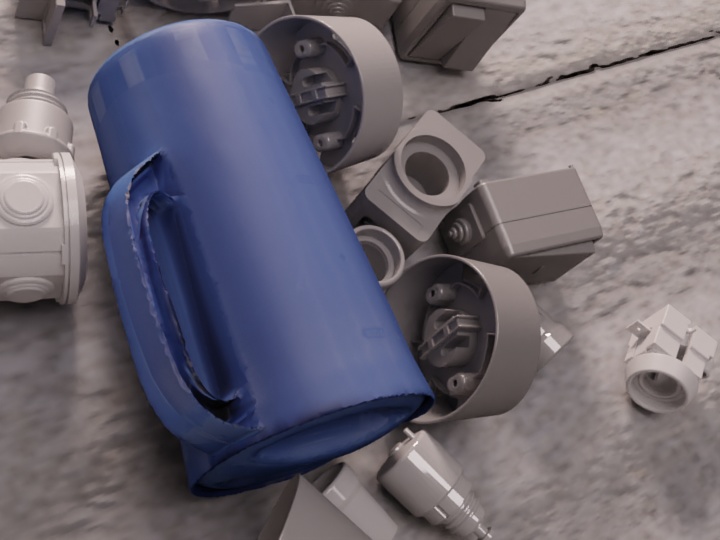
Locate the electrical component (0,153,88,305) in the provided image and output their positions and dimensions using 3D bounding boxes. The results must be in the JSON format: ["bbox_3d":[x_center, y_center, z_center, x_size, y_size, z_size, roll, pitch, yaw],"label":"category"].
[{"bbox_3d":[-0.172,-0.021,0.562,0.051,0.080,0.080,-3,68,-21],"label":"electrical component"}]

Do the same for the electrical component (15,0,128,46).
[{"bbox_3d":[-0.177,-0.181,0.658,0.064,0.042,0.081,2,67,-28],"label":"electrical component"}]

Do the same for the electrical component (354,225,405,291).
[{"bbox_3d":[0.000,0.000,0.653,0.040,0.046,0.040,10,63,-21],"label":"electrical component"}]

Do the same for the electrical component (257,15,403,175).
[{"bbox_3d":[-0.023,-0.108,0.666,0.064,0.099,0.099,-16,74,-37],"label":"electrical component"}]

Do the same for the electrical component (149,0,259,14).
[{"bbox_3d":[-0.099,-0.206,0.676,0.099,0.099,0.064,2,72,-25],"label":"electrical component"}]

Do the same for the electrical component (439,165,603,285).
[{"bbox_3d":[0.100,-0.023,0.702,0.096,0.062,0.061,-12,72,-29],"label":"electrical component"}]

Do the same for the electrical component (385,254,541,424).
[{"bbox_3d":[0.057,0.041,0.633,0.064,0.099,0.099,5,65,-30],"label":"electrical component"}]

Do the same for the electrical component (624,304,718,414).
[{"bbox_3d":[0.206,0.062,0.723,0.066,0.048,0.055,37,49,-6],"label":"electrical component"}]

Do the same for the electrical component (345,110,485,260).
[{"bbox_3d":[0.035,-0.053,0.689,0.050,0.056,0.089,39,56,-4],"label":"electrical component"}]

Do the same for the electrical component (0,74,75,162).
[{"bbox_3d":[-0.184,-0.082,0.607,0.048,0.048,0.062,10,56,-21],"label":"electrical component"}]

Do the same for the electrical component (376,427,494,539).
[{"bbox_3d":[0.045,0.127,0.619,0.078,0.040,0.040,44,56,-1],"label":"electrical component"}]

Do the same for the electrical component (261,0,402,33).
[{"bbox_3d":[-0.019,-0.214,0.743,0.100,0.048,0.099,8,64,-22],"label":"electrical component"}]

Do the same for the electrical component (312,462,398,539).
[{"bbox_3d":[-0.007,0.135,0.591,0.046,0.040,0.040,47,56,-5],"label":"electrical component"}]

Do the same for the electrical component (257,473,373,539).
[{"bbox_3d":[-0.037,0.157,0.531,0.064,0.099,0.099,38,56,-12],"label":"electrical component"}]

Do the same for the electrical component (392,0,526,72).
[{"bbox_3d":[0.070,-0.185,0.743,0.062,0.096,0.061,2,68,-25],"label":"electrical component"}]

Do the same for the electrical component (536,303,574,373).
[{"bbox_3d":[0.107,0.039,0.691,0.046,0.040,0.040,47,56,9],"label":"electrical component"}]
